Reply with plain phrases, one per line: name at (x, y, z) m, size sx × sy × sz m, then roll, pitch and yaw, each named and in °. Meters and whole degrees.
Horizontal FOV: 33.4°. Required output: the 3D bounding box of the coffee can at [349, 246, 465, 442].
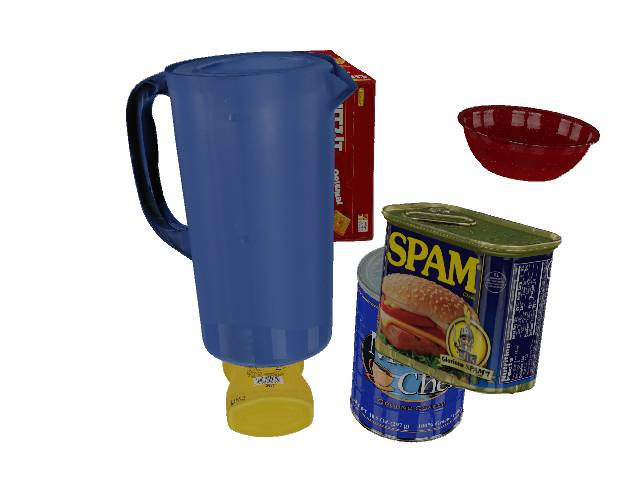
coffee can at (0.079, 0.087, 0.924) m, size 0.103 × 0.140 × 0.103 m, roll 2°, pitch 29°, yaw -1°

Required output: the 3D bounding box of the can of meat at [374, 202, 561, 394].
can of meat at (0.077, 0.030, 0.590) m, size 0.057 × 0.084 × 0.102 m, roll -6°, pitch 17°, yaw -39°

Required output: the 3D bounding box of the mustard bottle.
mustard bottle at (-0.066, 0.148, 1.243) m, size 0.096 × 0.058 × 0.191 m, roll -4°, pitch 30°, yaw -6°

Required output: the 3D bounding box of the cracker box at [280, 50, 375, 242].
cracker box at (0.002, -0.107, 1.138) m, size 0.072 × 0.164 × 0.214 m, roll -4°, pitch 19°, yaw -9°

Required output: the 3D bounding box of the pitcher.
pitcher at (-0.059, -0.028, 0.855) m, size 0.144 × 0.243 × 0.149 m, roll -12°, pitch 19°, yaw -29°

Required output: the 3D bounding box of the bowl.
bowl at (0.234, -0.108, 1.223) m, size 0.162 × 0.055 × 0.162 m, roll 5°, pitch 23°, yaw -2°
